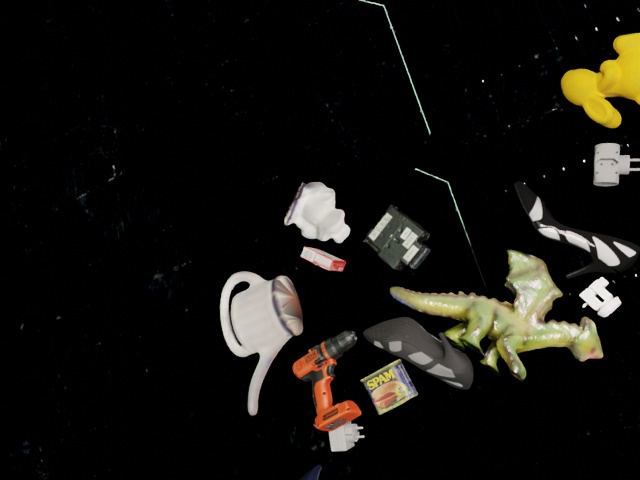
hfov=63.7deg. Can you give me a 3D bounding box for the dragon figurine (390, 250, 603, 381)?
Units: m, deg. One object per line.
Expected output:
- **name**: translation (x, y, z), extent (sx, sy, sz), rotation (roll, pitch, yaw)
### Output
- **dragon figurine**: translation (0.368, 0.131, 1.057), extent (0.414, 0.120, 0.244), rotation (35, 82, 25)

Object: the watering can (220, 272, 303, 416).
- **watering can**: translation (-0.138, 0.233, 1.276), extent (0.222, 0.103, 0.352), rotation (-25, 70, 21)

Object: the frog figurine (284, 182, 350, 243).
- **frog figurine**: translation (0.004, -0.064, 1.273), extent (0.159, 0.122, 0.138), rotation (25, 85, -8)
